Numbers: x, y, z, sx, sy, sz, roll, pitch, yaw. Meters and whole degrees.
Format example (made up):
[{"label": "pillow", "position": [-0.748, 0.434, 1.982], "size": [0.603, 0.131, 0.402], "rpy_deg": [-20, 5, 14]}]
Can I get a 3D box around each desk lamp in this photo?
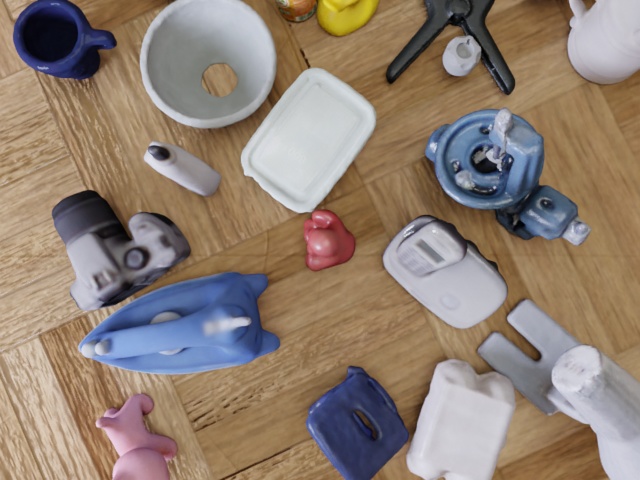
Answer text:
[{"label": "desk lamp", "position": [0.298, 0.172, 0.625], "size": [0.203, 0.118, 0.213], "rpy_deg": [41, -2, 3]}]

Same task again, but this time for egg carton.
[{"label": "egg carton", "position": [0.172, 0.225, 0.696], "size": [0.107, 0.150, 0.069], "rpy_deg": [19, -3, 2]}]

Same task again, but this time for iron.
[{"label": "iron", "position": [-0.183, 0.111, 0.672], "size": [0.258, 0.119, 0.141], "rpy_deg": [-12, -3, 0]}]

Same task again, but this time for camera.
[{"label": "camera", "position": [-0.256, 0.000, 0.699], "size": [0.143, 0.137, 0.101], "rpy_deg": [-33, -3, -1]}]

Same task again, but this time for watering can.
[{"label": "watering can", "position": [0.379, -0.258, 0.656], "size": [0.173, 0.101, 0.194], "rpy_deg": [3, -3, 1]}]

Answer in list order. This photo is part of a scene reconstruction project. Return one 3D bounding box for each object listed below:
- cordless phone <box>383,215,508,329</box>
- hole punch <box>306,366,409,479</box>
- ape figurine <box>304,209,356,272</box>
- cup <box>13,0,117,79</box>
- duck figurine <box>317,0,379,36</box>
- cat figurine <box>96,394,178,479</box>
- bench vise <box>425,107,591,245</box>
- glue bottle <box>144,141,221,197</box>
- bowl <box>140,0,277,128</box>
[{"label": "cordless phone", "position": [0.151, 0.035, 0.649], "size": [0.147, 0.094, 0.185], "rpy_deg": [39, -2, 3]}, {"label": "hole punch", "position": [0.045, 0.221, 0.688], "size": [0.101, 0.108, 0.091], "rpy_deg": [-38, -3, -1]}, {"label": "ape figurine", "position": [0.006, 0.003, 0.699], "size": [0.076, 0.078, 0.092], "rpy_deg": [28, -2, 3]}, {"label": "cup", "position": [-0.302, -0.240, 0.716], "size": [0.117, 0.092, 0.095], "rpy_deg": [1, -3, 1]}, {"label": "duck figurine", "position": [0.037, -0.319, 0.719], "size": [0.077, 0.104, 0.086], "rpy_deg": [36, -2, 3]}, {"label": "cat figurine", "position": [-0.220, 0.256, 0.677], "size": [0.067, 0.128, 0.118], "rpy_deg": [-34, -3, -1]}, {"label": "bench vise", "position": [0.226, -0.081, 0.636], "size": [0.207, 0.121, 0.219], "rpy_deg": [21, -3, 2]}, {"label": "glue bottle", "position": [-0.168, -0.088, 0.666], "size": [0.078, 0.037, 0.173], "rpy_deg": [25, -2, 3]}, {"label": "bowl", "position": [-0.134, -0.215, 0.722], "size": [0.167, 0.167, 0.074], "rpy_deg": [0, -3, 1]}]
